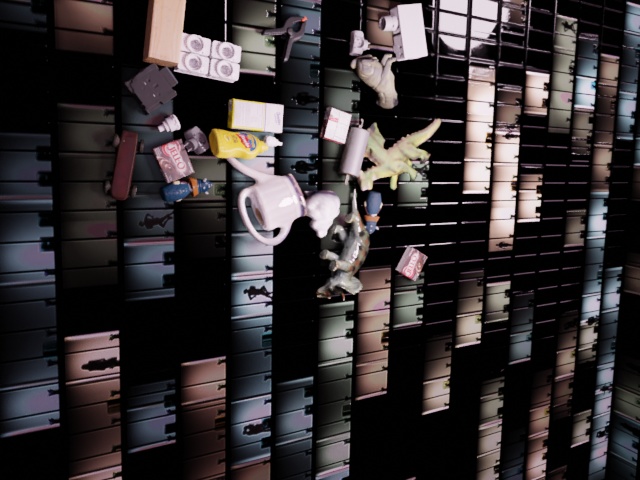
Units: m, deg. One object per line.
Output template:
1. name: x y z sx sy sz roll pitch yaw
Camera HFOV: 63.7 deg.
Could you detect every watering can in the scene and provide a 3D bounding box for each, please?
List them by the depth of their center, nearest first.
1. watering can: -0.173 -0.159 1.688 0.226 0.103 0.346 -23 97 -25

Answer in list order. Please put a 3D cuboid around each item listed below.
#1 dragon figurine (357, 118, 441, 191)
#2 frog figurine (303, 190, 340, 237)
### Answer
1. dragon figurine: 0.269 -0.340 1.906 0.241 0.122 0.414 34 79 -19
2. frog figurine: 0.005 -0.090 1.781 0.137 0.122 0.160 5 83 -48
